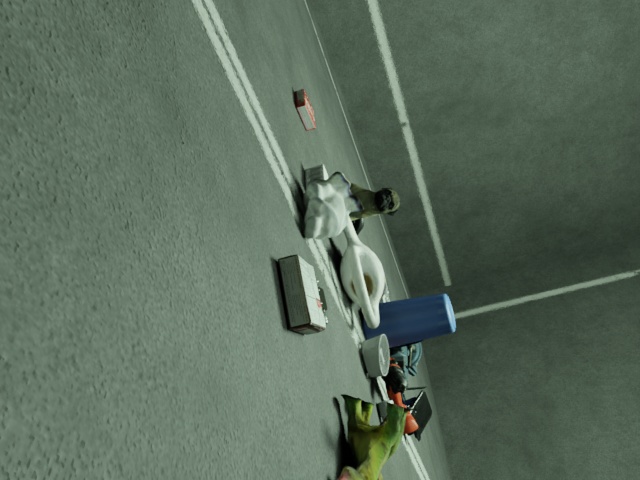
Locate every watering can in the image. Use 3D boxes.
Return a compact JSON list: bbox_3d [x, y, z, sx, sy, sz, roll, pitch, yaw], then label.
[{"bbox_3d":[0.097,0.048,1.307,0.224,0.104,0.349,15,60,-79],"label":"watering can"}]

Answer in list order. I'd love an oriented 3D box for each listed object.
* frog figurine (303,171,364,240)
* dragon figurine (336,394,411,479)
[{"bbox_3d":[0.003,-0.054,1.082,0.162,0.123,0.134,-51,144,-33],"label":"frog figurine"},{"bbox_3d":[0.096,0.406,0.900,0.403,0.122,0.247,52,42,-59],"label":"dragon figurine"}]
